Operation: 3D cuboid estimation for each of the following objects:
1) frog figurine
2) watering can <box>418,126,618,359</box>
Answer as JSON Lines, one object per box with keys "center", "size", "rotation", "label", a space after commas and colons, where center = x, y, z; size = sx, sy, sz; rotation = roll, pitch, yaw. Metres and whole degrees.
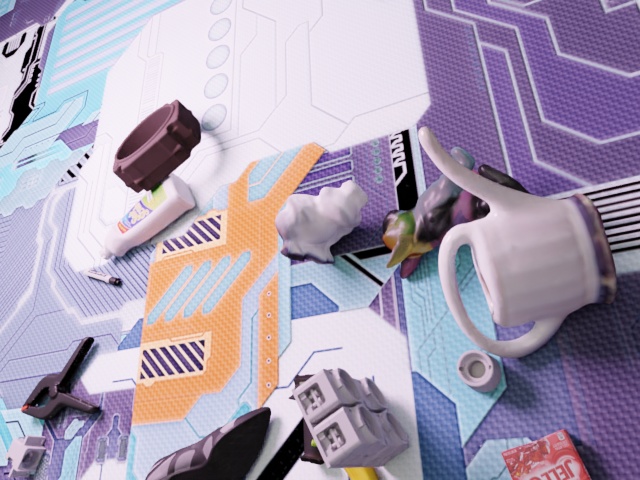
{"center": [0.003, -0.045, 0.898], "size": [0.136, 0.158, 0.125], "rotation": [23, 17, -23], "label": "frog figurine"}
{"center": [0.264, -0.006, 0.689], "size": [0.224, 0.344, 0.105], "rotation": [-16, 12, 5], "label": "watering can"}
